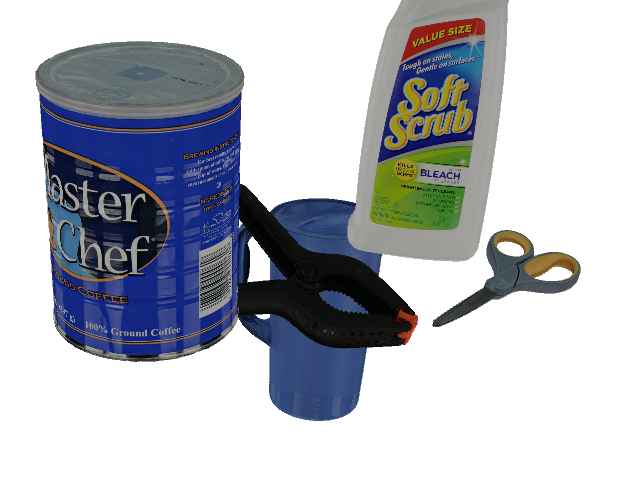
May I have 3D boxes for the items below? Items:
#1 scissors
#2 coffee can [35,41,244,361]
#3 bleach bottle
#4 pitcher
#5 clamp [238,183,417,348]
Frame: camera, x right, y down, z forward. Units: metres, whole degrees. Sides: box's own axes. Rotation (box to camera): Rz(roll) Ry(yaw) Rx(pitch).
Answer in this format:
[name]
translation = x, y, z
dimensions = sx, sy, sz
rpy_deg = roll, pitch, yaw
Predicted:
[scissors]
translation = 0.149, 0.030, 0.950
dimensions = 0.201, 0.016, 0.096
rpy_deg = -10, 39, -35
[coffee can]
translation = -0.093, -0.023, 0.561
dimensions = 0.103, 0.140, 0.103
rpy_deg = 2, 27, -1
[bleach bottle]
translation = 0.076, -0.112, 0.748
dimensions = 0.102, 0.251, 0.068
rpy_deg = 7, 25, 10
[pitcher]
translation = -0.010, 0.080, 1.233
dimensions = 0.149, 0.243, 0.144
rpy_deg = 23, 27, 39
[clamp]
translation = -0.023, 0.043, 0.900
dimensions = 0.210, 0.036, 0.164
rpy_deg = 27, 46, 7
